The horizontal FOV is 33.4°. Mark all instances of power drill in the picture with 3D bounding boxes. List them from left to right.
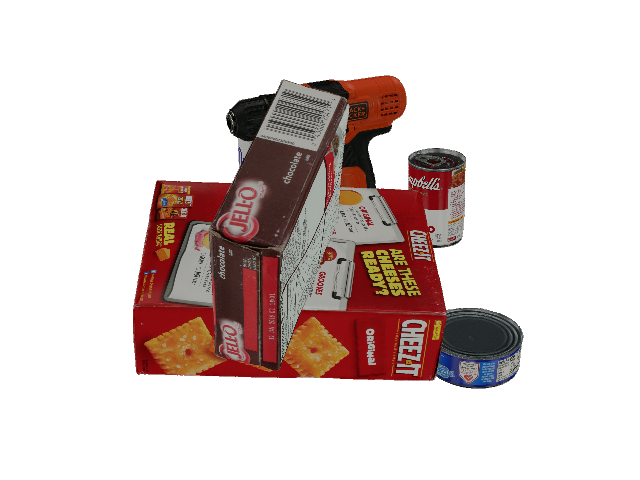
[{"bbox_3d":[-0.002,-0.065,1.053,0.184,0.188,0.057,-11,29,-21],"label":"power drill"}]

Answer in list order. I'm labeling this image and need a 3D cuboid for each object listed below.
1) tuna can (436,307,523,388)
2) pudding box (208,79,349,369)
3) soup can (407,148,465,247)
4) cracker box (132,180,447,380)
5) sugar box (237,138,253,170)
[{"bbox_3d":[0.135,0.095,0.947,0.086,0.034,0.086,0,26,0],"label":"tuna can"},{"bbox_3d":[-0.019,-0.008,0.520,0.039,0.113,0.090,15,-42,10],"label":"pudding box"},{"bbox_3d":[0.137,-0.051,1.270,0.068,0.102,0.068,-1,26,0],"label":"soup can"},{"bbox_3d":[-0.025,0.028,0.798,0.213,0.072,0.164,2,35,-4],"label":"cracker box"},{"bbox_3d":[-0.069,-0.043,1.304,0.048,0.176,0.093,-11,26,-17],"label":"sugar box"}]
